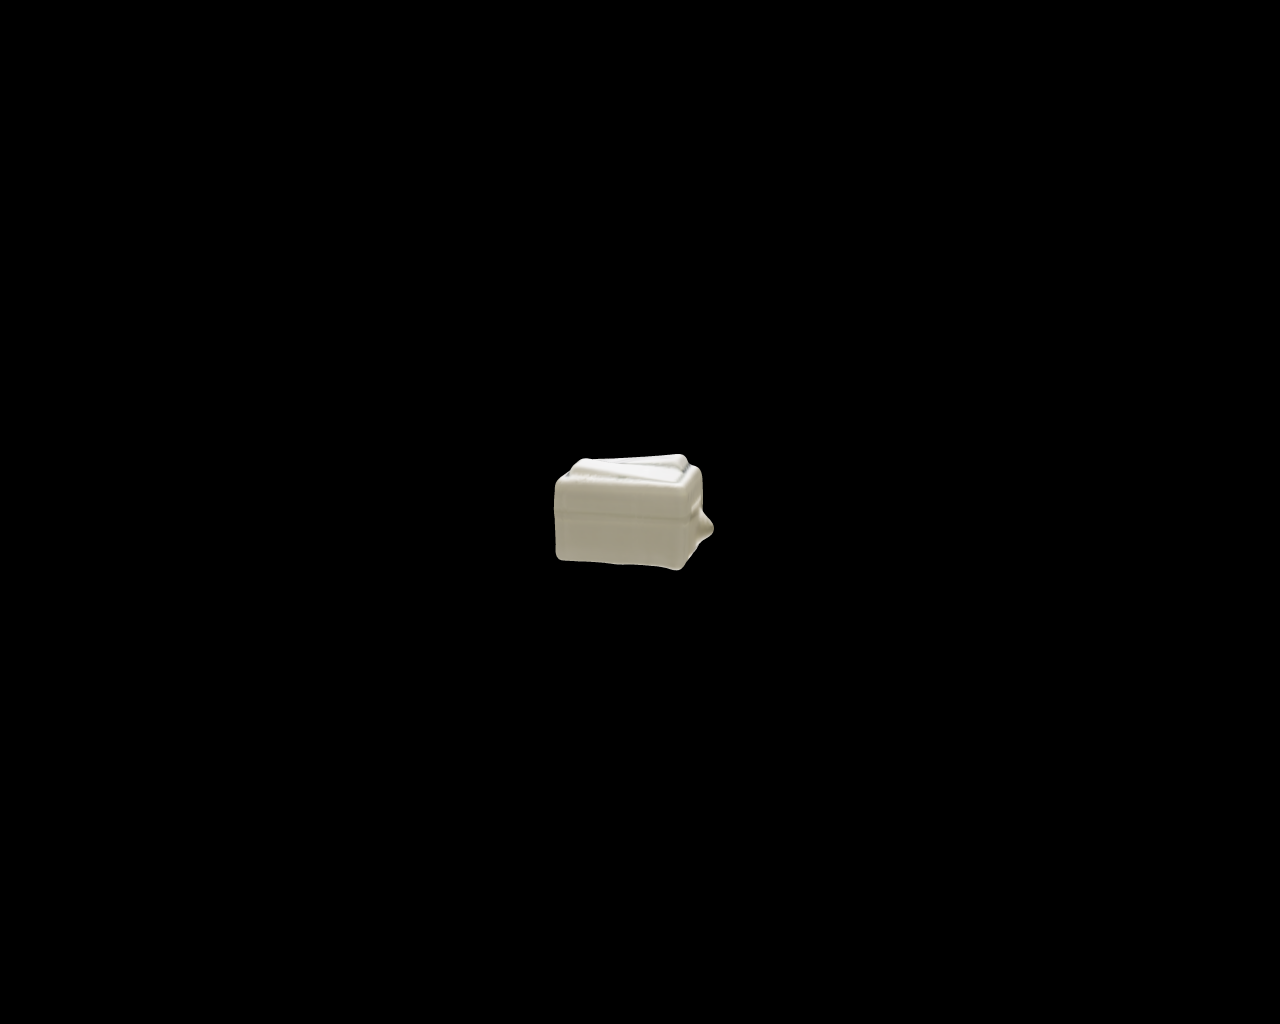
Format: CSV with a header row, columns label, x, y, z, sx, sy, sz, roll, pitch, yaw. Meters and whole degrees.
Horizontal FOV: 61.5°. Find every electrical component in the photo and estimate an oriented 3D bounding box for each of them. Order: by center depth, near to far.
label,x,y,z,sx,sy,sz,roll,pitch,yaw
electrical component,0.001,-0.003,0.650,0.096,0.061,0.062,4,16,14
